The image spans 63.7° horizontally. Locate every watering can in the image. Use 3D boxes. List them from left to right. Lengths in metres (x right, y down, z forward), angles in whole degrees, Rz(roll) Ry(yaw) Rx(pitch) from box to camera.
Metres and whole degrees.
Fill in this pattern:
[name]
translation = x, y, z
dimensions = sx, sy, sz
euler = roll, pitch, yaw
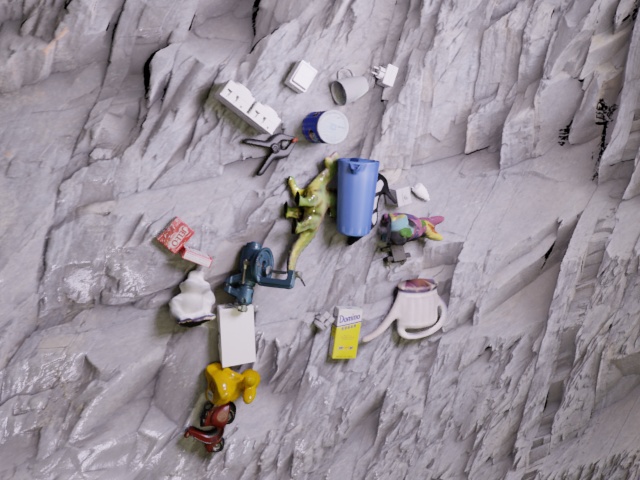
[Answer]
[watering can]
translation = 0.308, 0.251, 1.834
dimensions = 0.348, 0.104, 0.223
euler = -5, 100, -21

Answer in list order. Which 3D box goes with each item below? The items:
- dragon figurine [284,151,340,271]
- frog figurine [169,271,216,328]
[dragon figurine]
translation = 0.005, -0.084, 1.663
dimensions = 0.243, 0.123, 0.407
euler = -1, 100, -30
[frog figurine]
translation = -0.389, 0.178, 1.556
dimensions = 0.138, 0.120, 0.162
euler = -11, 68, -12
